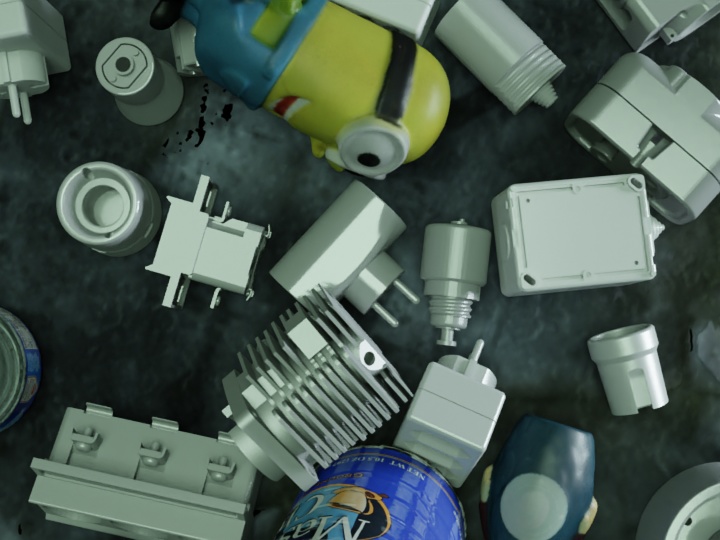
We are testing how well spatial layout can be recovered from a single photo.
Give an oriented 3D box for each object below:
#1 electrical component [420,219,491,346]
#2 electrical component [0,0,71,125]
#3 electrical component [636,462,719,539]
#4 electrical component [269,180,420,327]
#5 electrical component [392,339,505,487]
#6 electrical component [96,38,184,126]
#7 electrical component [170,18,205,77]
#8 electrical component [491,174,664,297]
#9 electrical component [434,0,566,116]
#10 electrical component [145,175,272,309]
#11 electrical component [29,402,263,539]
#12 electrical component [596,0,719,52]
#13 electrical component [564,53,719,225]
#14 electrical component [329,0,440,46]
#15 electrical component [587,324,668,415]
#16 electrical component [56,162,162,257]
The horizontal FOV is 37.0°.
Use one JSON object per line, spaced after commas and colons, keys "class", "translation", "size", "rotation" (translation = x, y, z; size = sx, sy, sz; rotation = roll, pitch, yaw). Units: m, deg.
{"class": "electrical component", "translation": [0.056, 0.006, 0.646], "size": [0.040, 0.040, 0.078], "rotation": [6, 86, 3]}
{"class": "electrical component", "translation": [-0.209, -0.126, 0.647], "size": [0.047, 0.083, 0.075], "rotation": [-11, 85, 2]}
{"class": "electrical component", "translation": [0.218, 0.167, 0.615], "size": [0.108, 0.060, 0.108], "rotation": [0, 85, 3]}
{"class": "electrical component", "translation": [0.000, 0.000, 0.647], "size": [0.079, 0.044, 0.077], "rotation": [43, 89, 5]}
{"class": "electrical component", "translation": [0.057, 0.076, 0.632], "size": [0.047, 0.065, 0.076], "rotation": [24, 59, 5]}
{"class": "electrical component", "translation": [-0.135, -0.116, 0.652], "size": [0.044, 0.065, 0.044], "rotation": [0, 85, 2]}
{"class": "electrical component", "translation": [-0.099, -0.146, 0.666], "size": [0.040, 0.040, 0.046], "rotation": [-8, 90, 2]}
{"class": "electrical component", "translation": [0.130, -0.020, 0.637], "size": [0.096, 0.061, 0.061], "rotation": [-5, 85, -5]}
{"class": "electrical component", "translation": [0.089, -0.130, 0.653], "size": [0.043, 0.043, 0.081], "rotation": [-44, 85, -1]}
{"class": "electrical component", "translation": [-0.090, -0.012, 0.654], "size": [0.064, 0.042, 0.081], "rotation": [16, 87, 0]}
{"class": "electrical component", "translation": [-0.121, 0.124, 0.632], "size": [0.121, 0.078, 0.063], "rotation": [12, 64, 4]}
{"class": "electrical component", "translation": [0.196, -0.177, 0.648], "size": [0.089, 0.050, 0.055], "rotation": [-35, 84, 0]}
{"class": "electrical component", "translation": [0.178, -0.081, 0.640], "size": [0.095, 0.053, 0.059], "rotation": [42, 88, 5]}
{"class": "electrical component", "translation": [0.012, -0.187, 0.660], "size": [0.083, 0.047, 0.075], "rotation": [23, 87, 4]}
{"class": "electrical component", "translation": [0.160, 0.059, 0.638], "size": [0.040, 0.040, 0.046], "rotation": [-15, 91, 1]}
{"class": "electrical component", "translation": [-0.154, -0.038, 0.656], "size": [0.055, 0.047, 0.055], "rotation": [0, 85, 3]}
